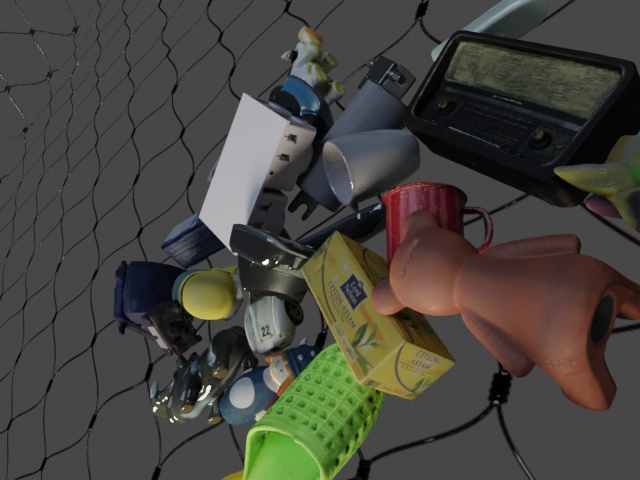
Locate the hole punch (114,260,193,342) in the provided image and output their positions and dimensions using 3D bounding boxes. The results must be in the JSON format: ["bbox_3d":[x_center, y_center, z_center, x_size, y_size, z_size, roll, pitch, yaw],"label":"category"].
[{"bbox_3d":[-0.276,0.095,0.899,0.092,0.115,0.142,-28,50,22],"label":"hole punch"}]

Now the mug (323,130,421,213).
[{"bbox_3d":[0.070,-0.085,0.661,0.107,0.109,0.081,-21,23,-14],"label":"mug"}]

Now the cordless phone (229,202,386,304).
[{"bbox_3d":[-0.002,-0.003,0.648,0.184,0.146,0.089,-29,59,29],"label":"cordless phone"}]

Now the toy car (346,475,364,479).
[{"bbox_3d":[0.039,0.326,0.493,0.089,0.053,0.202,-37,47,30],"label":"toy car"}]

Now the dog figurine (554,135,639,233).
[{"bbox_3d":[0.275,0.004,0.398,0.219,0.108,0.191,28,92,54],"label":"dog figurine"}]

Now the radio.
[{"bbox_3d":[0.202,-0.133,0.569,0.131,0.073,0.230,-56,40,5],"label":"radio"}]

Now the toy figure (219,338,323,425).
[{"bbox_3d":[-0.060,0.179,0.673,0.154,0.058,0.064,-39,84,21],"label":"toy figure"}]

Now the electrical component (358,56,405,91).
[{"bbox_3d":[0.085,-0.232,0.782,0.063,0.021,0.094,-52,42,11],"label":"electrical component"}]

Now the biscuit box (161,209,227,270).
[{"bbox_3d":[-0.171,-0.021,0.881,0.203,0.062,0.059,-24,31,35],"label":"biscuit box"}]

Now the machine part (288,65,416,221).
[{"bbox_3d":[0.043,-0.124,0.723,0.243,0.079,0.079,-51,42,10],"label":"machine part"}]

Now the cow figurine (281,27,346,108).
[{"bbox_3d":[-0.022,-0.272,0.883,0.098,0.068,0.167,-39,44,32],"label":"cow figurine"}]

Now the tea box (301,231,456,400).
[{"bbox_3d":[0.057,0.078,0.578,0.068,0.098,0.170,-48,44,16],"label":"tea box"}]

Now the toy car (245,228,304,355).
[{"bbox_3d":[-0.072,0.062,0.749,0.073,0.056,0.202,-34,48,28],"label":"toy car"}]

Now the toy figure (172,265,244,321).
[{"bbox_3d":[-0.178,0.083,0.809,0.180,0.089,0.082,-1,101,58],"label":"toy figure"}]

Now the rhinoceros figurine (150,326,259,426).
[{"bbox_3d":[-0.171,0.196,0.760,0.190,0.073,0.112,-43,45,19],"label":"rhinoceros figurine"}]

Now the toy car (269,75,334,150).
[{"bbox_3d":[-0.029,-0.147,0.787,0.109,0.103,0.161,50,122,37],"label":"toy car"}]

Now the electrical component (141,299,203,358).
[{"bbox_3d":[-0.221,0.127,0.784,0.048,0.074,0.119,-34,11,-28],"label":"electrical component"}]

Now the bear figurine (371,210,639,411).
[{"bbox_3d":[0.153,0.051,0.469,0.196,0.131,0.120,12,74,49],"label":"bear figurine"}]
